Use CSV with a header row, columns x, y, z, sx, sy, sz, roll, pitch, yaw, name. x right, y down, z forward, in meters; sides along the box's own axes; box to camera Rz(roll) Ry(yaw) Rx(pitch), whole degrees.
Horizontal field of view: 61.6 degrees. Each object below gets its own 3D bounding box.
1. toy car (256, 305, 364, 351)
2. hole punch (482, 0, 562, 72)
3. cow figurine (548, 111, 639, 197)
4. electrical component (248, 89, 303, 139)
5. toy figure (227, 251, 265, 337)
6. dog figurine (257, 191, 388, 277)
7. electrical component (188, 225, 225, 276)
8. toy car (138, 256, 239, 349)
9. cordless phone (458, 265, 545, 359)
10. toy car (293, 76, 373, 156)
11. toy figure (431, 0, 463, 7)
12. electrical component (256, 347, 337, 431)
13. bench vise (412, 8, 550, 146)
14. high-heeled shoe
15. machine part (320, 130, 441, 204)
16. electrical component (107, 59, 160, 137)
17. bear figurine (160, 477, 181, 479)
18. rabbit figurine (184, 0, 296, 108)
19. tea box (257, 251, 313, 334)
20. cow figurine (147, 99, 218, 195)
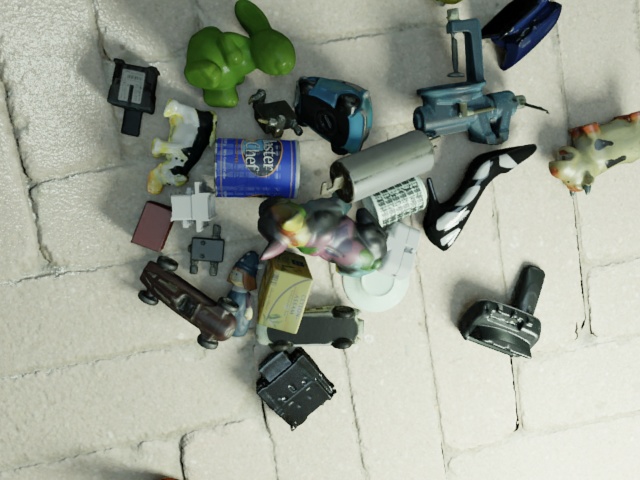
x,y,z,sx,sy,sz,roll,pitch,yaw,name
-0.017,0.160,0.989,0.202,0.056,0.073,0,99,-10,toy car
0.365,-0.372,0.961,0.142,0.116,0.092,-40,108,-2,hole punch
0.525,-0.160,1.019,0.195,0.085,0.127,-17,92,-6,cow figurine
-0.080,-0.216,0.925,0.078,0.045,0.102,-14,53,-18,electrical component
-0.140,0.095,0.962,0.064,0.058,0.154,12,97,12,toy figure
-0.002,-0.003,0.881,0.192,0.219,0.108,46,119,14,dog figurine
-0.205,0.017,0.966,0.063,0.021,0.094,6,96,-8,electrical component
-0.233,0.106,0.930,0.202,0.053,0.089,33,99,11,toy car
0.363,0.124,1.036,0.146,0.089,0.184,21,81,-9,cordless phone
0.034,-0.226,0.932,0.162,0.109,0.103,36,50,25,toy car
0.196,-0.491,0.933,0.082,0.089,0.180,-36,102,2,toy figure
-0.052,0.265,0.995,0.115,0.058,0.134,-42,100,-4,electrical component
0.265,-0.282,0.948,0.224,0.129,0.240,-10,107,-2,bench vise
0.304,-0.080,0.998,0.249,0.086,0.145,-20,101,-1,high-heeled shoe
0.106,-0.124,0.905,0.243,0.079,0.079,-25,99,-21,machine part
-0.319,-0.239,0.911,0.075,0.048,0.119,13,92,-8,electrical component
-0.296,0.533,0.956,0.120,0.132,0.196,28,86,-3,bear figurine
-0.119,-0.305,0.893,0.170,0.121,0.159,-2,66,13,rabbit figurine
-0.062,0.080,0.913,0.068,0.170,0.098,15,100,-10,tea box
-0.238,-0.151,0.924,0.098,0.068,0.167,16,95,-15,cow figurine
